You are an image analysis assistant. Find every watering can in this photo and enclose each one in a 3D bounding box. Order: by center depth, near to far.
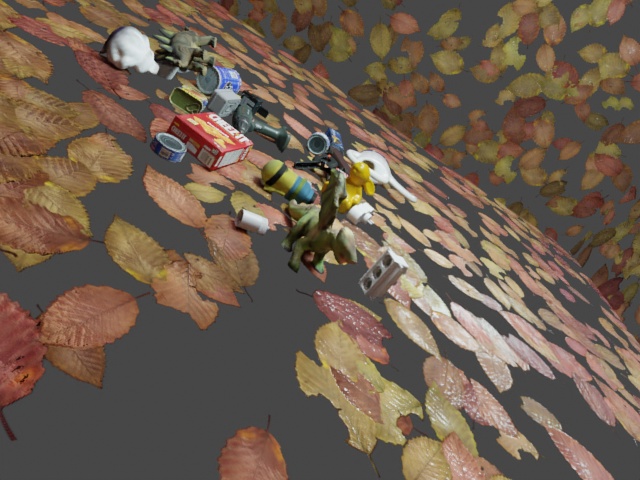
[{"bbox_3d":[0.256,-0.277,2.154,0.347,0.102,0.228,34,22,-4],"label":"watering can"}]

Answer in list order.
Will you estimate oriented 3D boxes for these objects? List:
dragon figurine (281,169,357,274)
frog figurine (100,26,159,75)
[{"bbox_3d":[0.004,-0.064,1.263,0.121,0.238,0.420,18,31,-28],"label":"dragon figurine"},{"bbox_3d":[-0.568,-0.566,1.573,0.158,0.121,0.140,40,54,-13],"label":"frog figurine"}]
